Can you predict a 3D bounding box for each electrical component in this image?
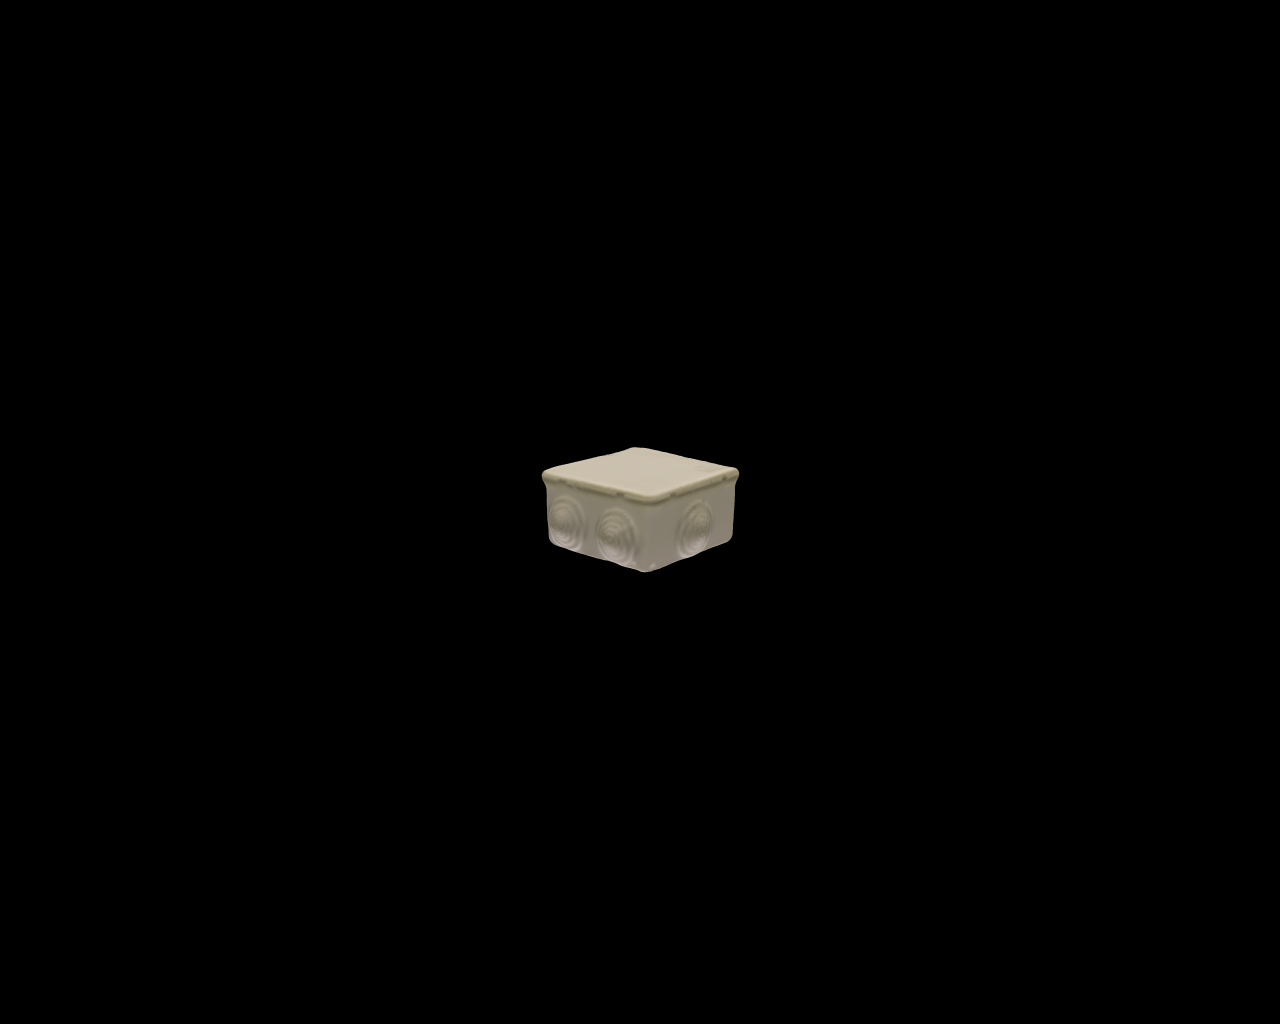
[{"bbox_3d":[0.001,-0.003,0.650,0.100,0.048,0.100,15,22,40],"label":"electrical component"}]
